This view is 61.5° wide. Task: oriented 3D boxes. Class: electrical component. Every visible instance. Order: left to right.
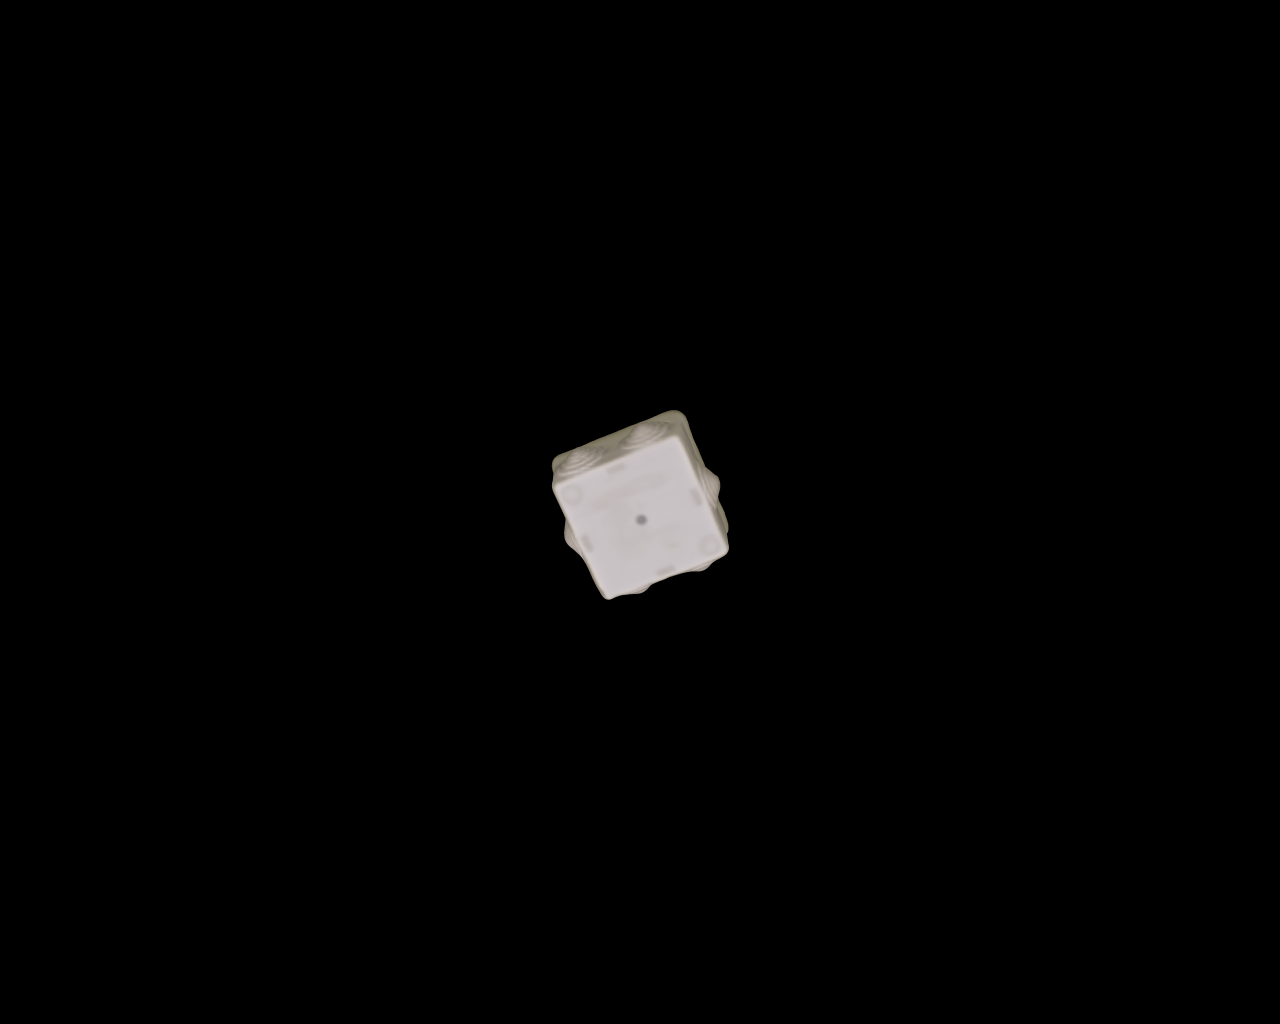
[{"bbox_3d":[0.001,-0.003,0.650,0.100,0.099,0.048,-21,18,7],"label":"electrical component"}]
